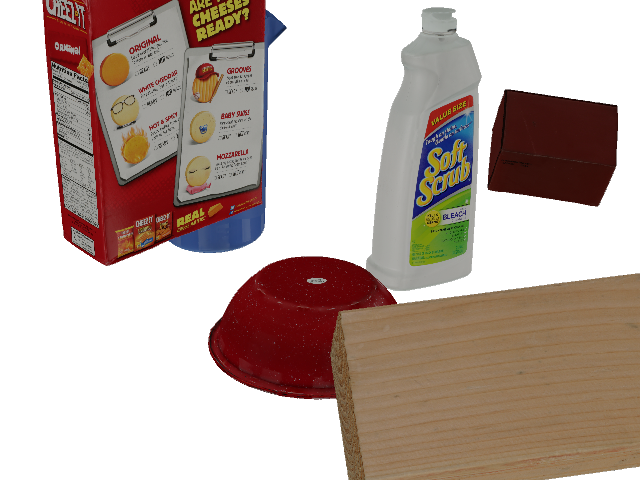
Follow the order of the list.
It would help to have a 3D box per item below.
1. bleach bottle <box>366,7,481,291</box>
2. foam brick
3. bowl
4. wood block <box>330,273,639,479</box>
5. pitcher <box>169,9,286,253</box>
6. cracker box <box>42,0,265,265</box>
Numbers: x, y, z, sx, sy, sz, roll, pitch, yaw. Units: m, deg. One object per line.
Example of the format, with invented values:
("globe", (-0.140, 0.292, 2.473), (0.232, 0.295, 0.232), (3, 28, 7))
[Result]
("bleach bottle", (0.096, -0.084, 0.978), (0.102, 0.251, 0.068), (-11, 24, -26))
("foam brick", (0.156, -0.062, 0.721), (0.078, 0.051, 0.053), (9, -29, 3))
("bowl", (-0.004, 0.055, 0.808), (0.162, 0.055, 0.162), (2, 23, -1))
("wood block", (0.114, 0.079, 0.572), (0.206, 0.091, 0.090), (-7, -20, -5))
("pitcher", (-0.124, -0.113, 1.066), (0.149, 0.243, 0.144), (13, 30, 25))
("cracker box", (-0.123, -0.109, 0.819), (0.072, 0.214, 0.163), (26, 36, 38))
